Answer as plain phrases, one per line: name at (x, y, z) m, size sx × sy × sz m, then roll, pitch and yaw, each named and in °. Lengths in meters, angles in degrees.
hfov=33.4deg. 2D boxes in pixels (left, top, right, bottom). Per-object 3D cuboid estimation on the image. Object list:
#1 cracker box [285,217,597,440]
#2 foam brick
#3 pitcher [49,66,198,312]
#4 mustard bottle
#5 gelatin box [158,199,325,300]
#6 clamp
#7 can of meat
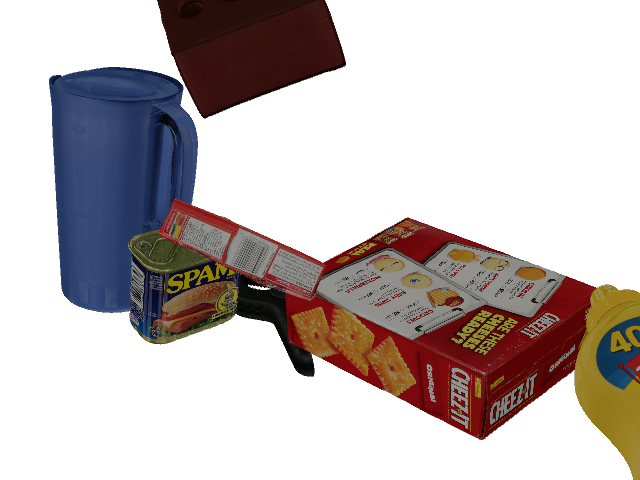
cracker box at (0.101, 0.066, 0.901) m, size 0.214 × 0.072 × 0.163 m, roll 23°, pitch 37°, yaw 40°
foam brick at (-0.035, -0.106, 0.521) m, size 0.078 × 0.053 × 0.051 m, roll -20°, pitch -32°, yaw 4°
pitcher at (-0.206, -0.049, 1.103) m, size 0.145 × 0.243 × 0.149 m, roll 1°, pitch 22°, yaw -10°
mustard bottle at (0.198, 0.088, 0.599) m, size 0.096 × 0.058 × 0.192 m, roll -10°, pitch 35°, yaw -7°
gelatin box at (-0.051, 0.007, 0.710) m, size 0.073 × 0.030 × 0.089 m, roll 22°, pitch -2°, yaw 44°
clamp at (-0.038, 0.068, 1.126) m, size 0.210 × 0.036 × 0.164 m, roll 19°, pitch 34°, yaw 27°
can of meat at (-0.118, 0.035, 0.936) m, size 0.101 × 0.084 × 0.057 m, roll -17°, pitch 41°, yaw -34°
